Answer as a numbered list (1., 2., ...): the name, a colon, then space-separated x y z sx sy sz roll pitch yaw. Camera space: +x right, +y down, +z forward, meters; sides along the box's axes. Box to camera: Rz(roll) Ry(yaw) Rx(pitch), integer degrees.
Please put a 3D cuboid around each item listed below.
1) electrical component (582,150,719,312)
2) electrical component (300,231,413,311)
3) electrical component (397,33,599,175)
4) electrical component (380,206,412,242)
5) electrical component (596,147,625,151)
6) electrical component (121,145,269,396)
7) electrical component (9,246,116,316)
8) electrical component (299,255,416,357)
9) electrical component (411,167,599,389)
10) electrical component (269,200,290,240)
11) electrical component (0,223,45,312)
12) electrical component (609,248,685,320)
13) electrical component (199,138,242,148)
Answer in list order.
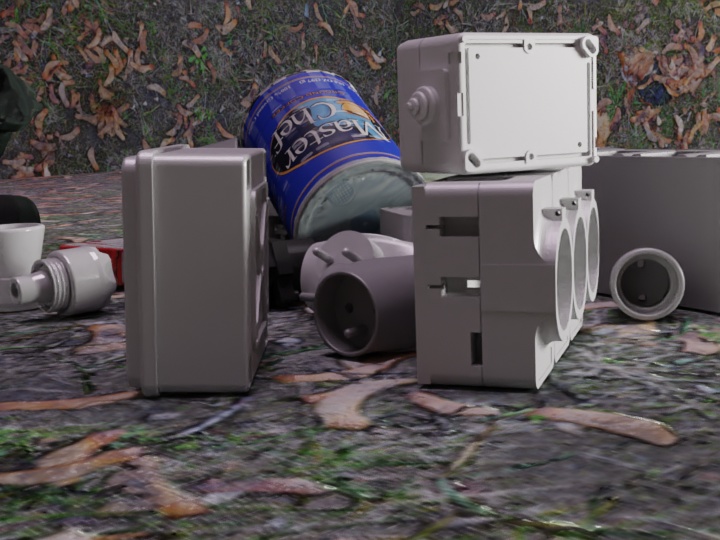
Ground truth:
1. electrical component: 0.201 -0.027 0.660 0.062 0.089 0.150 -7 10 -31
2. electrical component: 0.000 0.000 0.633 0.077 0.044 0.079 2 -16 27
3. electrical component: 0.057 -0.078 0.507 0.096 0.061 0.061 -7 9 -30
4. electrical component: 0.074 -0.013 0.714 0.113 0.057 0.078 -4 8 -14
5. electrical component: 0.154 -0.047 0.813 0.062 0.089 0.150 -3 8 -6
6. electrical component: -0.075 -0.005 0.518 0.056 0.108 0.108 0 8 0
7. electrical component: -0.192 0.009 0.686 0.062 0.043 0.043 -11 12 -42
8. electrical component: 0.003 0.016 0.573 0.079 0.044 0.077 5 11 40
9. electrical component: 0.077 -0.003 0.528 0.062 0.089 0.150 1 9 19
10. electrical component: -0.002 -0.041 0.908 0.150 0.061 0.089 5 11 41
11. electrical component: -0.236 -0.002 0.732 0.045 0.055 0.045 -2 8 0
12. electrical component: 0.162 0.007 0.614 0.040 0.040 0.046 -1 2 10
13. electrical component: -0.111 -0.040 0.792 0.060 0.108 0.108 -9 8 -1
